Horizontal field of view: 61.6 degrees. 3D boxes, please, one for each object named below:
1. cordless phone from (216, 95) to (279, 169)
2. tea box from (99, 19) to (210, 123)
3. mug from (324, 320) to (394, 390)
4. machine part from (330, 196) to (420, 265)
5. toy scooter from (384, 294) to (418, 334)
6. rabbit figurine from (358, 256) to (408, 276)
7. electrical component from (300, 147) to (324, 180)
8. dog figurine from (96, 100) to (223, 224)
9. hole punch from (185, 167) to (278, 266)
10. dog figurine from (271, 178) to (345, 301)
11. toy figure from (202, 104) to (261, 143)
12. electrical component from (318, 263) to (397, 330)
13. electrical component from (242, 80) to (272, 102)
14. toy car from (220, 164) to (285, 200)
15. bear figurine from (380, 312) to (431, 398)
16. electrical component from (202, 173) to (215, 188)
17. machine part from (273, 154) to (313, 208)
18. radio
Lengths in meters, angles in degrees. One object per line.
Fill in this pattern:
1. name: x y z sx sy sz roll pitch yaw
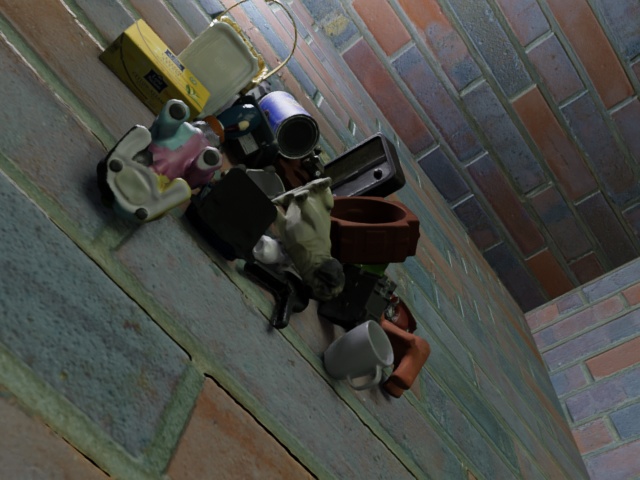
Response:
1. cordless phone: -0.132 -0.203 1.129 0.146 0.089 0.184 62 2 13
2. tea box: -0.274 -0.276 0.912 0.169 0.068 0.098 45 25 -27
3. mug: 0.063 0.206 0.915 0.080 0.107 0.110 35 35 -43
4. machine part: 0.087 -0.022 1.091 0.202 0.201 0.087 -113 -156 -66
5. toy scooter: 0.177 0.188 1.244 0.135 0.075 0.184 54 16 -11
6. rabbit figurine: 0.138 0.042 1.227 0.121 0.170 0.159 54 21 -11
7. electrical component: -0.015 -0.185 1.245 0.078 0.045 0.102 51 18 -10
8. dog figurine: -0.217 -0.103 0.757 0.108 0.191 0.219 49 -12 -12
9. hole punch: -0.148 -0.036 0.847 0.142 0.092 0.116 51 52 -23
10. dog figurine: -0.006 -0.001 0.955 0.172 0.121 0.190 -40 109 -51
11. toy figure: -0.180 -0.205 0.980 0.154 0.064 0.057 -30 102 -32
12. electrical component: 0.061 0.109 1.012 0.058 0.134 0.115 42 68 -41
13. electrical component: -0.141 -0.324 1.269 0.047 0.075 0.119 28 31 -52
14. toy car: -0.123 -0.098 1.013 0.073 0.056 0.201 65 23 4
15. bear figurine: 0.116 0.198 1.066 0.196 0.120 0.132 34 64 9
16. electrical component: -0.206 -0.129 0.917 0.063 0.021 0.094 41 25 -36
17. machine part: -0.053 -0.120 1.199 0.179 0.056 0.179 46 22 -25
18. radio: 0.085 -0.143 1.300 0.073 0.230 0.131 24 43 -54
